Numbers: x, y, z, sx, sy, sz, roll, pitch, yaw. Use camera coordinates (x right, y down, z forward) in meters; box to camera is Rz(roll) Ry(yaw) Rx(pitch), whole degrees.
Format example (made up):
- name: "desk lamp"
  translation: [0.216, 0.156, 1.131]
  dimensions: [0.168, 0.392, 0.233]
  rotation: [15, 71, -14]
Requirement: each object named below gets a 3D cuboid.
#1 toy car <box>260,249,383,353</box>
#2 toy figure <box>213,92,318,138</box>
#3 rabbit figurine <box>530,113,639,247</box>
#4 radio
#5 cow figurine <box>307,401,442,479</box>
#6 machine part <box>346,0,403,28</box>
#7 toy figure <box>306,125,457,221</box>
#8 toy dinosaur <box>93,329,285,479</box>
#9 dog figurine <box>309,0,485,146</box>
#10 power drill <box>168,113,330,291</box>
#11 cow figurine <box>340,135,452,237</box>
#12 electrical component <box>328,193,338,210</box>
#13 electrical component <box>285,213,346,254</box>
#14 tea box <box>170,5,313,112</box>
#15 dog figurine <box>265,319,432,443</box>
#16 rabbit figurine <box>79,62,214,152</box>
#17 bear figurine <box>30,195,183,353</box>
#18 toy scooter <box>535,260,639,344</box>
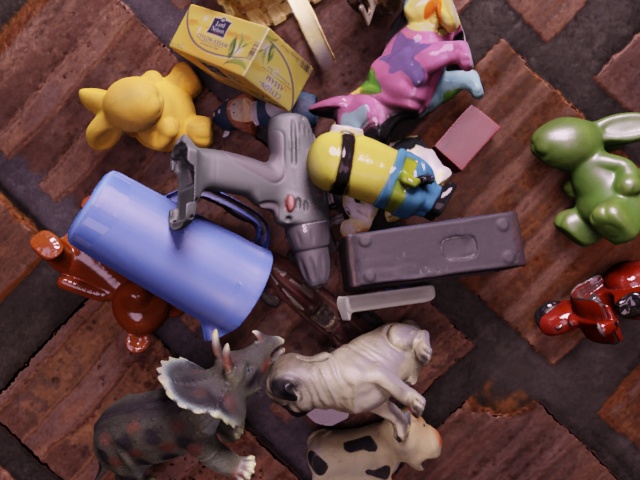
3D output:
- name: "toy car"
  translation: [-0.002, 0.098, 0.776]
  dimensions: [0.202, 0.053, 0.089]
  rotation: [40, 100, 0]
- name: "toy figure"
  translation: [-0.080, -0.181, 0.760]
  dimensions: [0.155, 0.057, 0.064]
  rotation: [-1, 56, 6]
- name: "rabbit figurine"
  translation: [0.359, -0.097, 0.694]
  dimensions: [0.159, 0.121, 0.170]
  rotation: [-42, 92, 0]
- name: "radio"
  translation: [0.142, 0.019, 0.706]
  dimensions: [0.230, 0.131, 0.073]
  rotation: [-9, 83, 0]
- name: "cow figurine"
  translation: [0.076, 0.297, 0.771]
  dimensions: [0.195, 0.085, 0.127]
  rotation: [-9, 100, 6]
- name: "machine part"
  translation: [0.088, -0.372, 0.688]
  dimensions: [0.079, 0.079, 0.243]
  rotation: [15, 70, 4]
- name: "toy figure"
  translation: [0.072, -0.078, 0.657]
  dimensions: [0.180, 0.089, 0.082]
  rotation: [27, 133, -2]
- name: "toy dinosaur"
  translation: [-0.223, 0.254, 0.729]
  dimensions: [0.405, 0.131, 0.192]
  rotation: [-25, 119, 17]
- name: "dog figurine"
  translation: [0.092, -0.217, 0.715]
  dimensions: [0.219, 0.108, 0.191]
  rotation: [-19, 72, 18]
- name: "power drill"
  translation: [-0.079, -0.047, 0.672]
  dimensions: [0.207, 0.086, 0.232]
  rotation: [0, 87, -25]
- name: "cow figurine"
  translation: [0.086, -0.074, 0.739]
  dimensions: [0.167, 0.068, 0.098]
  rotation: [-32, 81, -4]
- name: "electrical component"
  translation: [-0.021, -0.093, 0.764]
  dimensions: [0.075, 0.048, 0.119]
  rotation: [-16, 92, 6]
- name: "electrical component"
  translation: [-0.002, -0.002, 0.782]
  dimensions: [0.094, 0.021, 0.063]
  rotation: [-19, 93, 5]
- name: "tea box"
  translation: [-0.104, -0.237, 0.698]
  dimensions: [0.170, 0.098, 0.068]
  rotation: [33, 95, 38]
- name: "dog figurine"
  translation: [0.038, 0.157, 0.705]
  dimensions: [0.191, 0.172, 0.121]
  rotation: [17, 126, 2]
- name: "rabbit figurine"
  translation: [-0.237, -0.178, 0.715]
  dimensions: [0.162, 0.173, 0.121]
  rotation: [-5, 98, 1]
- name: "bear figurine"
  translation: [-0.290, 0.055, 0.760]
  dimensions: [0.196, 0.132, 0.120]
  rotation: [43, 62, 8]
- name: "toy scooter"
  translation: [0.383, 0.085, 0.699]
  dimensions: [0.184, 0.135, 0.075]
  rotation: [-25, 90, 5]
